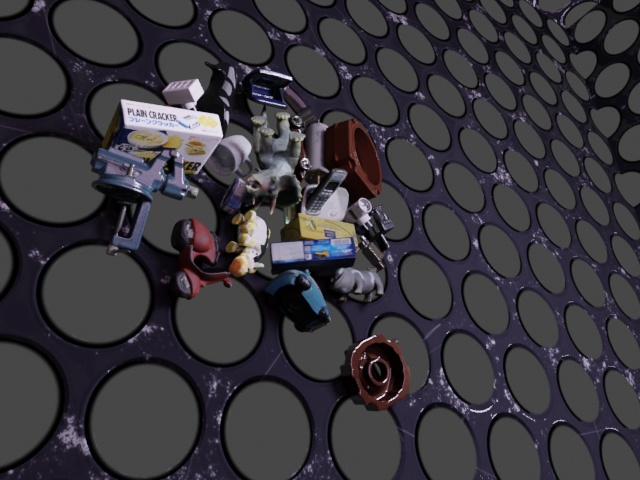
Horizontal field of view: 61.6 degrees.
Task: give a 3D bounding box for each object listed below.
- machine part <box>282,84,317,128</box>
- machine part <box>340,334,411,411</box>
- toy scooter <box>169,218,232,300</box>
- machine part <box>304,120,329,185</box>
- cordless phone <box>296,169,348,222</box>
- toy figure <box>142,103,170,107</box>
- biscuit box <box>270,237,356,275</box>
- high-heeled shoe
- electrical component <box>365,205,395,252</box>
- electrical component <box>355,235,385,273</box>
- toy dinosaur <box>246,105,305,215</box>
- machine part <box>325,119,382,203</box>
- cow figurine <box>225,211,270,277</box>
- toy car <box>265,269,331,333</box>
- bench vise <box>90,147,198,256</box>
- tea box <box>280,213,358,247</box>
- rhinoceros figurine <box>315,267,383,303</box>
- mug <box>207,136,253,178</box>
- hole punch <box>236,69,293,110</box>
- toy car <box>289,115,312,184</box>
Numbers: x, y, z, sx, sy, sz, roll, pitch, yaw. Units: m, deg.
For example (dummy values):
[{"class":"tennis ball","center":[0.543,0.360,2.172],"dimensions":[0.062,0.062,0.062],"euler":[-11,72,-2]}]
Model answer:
[{"class":"machine part","center":[-0.072,-0.390,1.561],"dimensions":[0.139,0.039,0.084],"euler":[52,51,-2]},{"class":"machine part","center":[0.129,0.311,1.264],"dimensions":[0.179,0.056,0.179],"euler":[12,67,-30]},{"class":"toy scooter","center":[-0.249,0.044,1.143],"dimensions":[0.135,0.075,0.184],"euler":[15,58,-33]},{"class":"machine part","center":[-0.006,-0.237,1.489],"dimensions":[0.079,0.079,0.243],"euler":[19,55,-27]},{"class":"cordless phone","center":[0.031,-0.119,1.353],"dimensions":[0.146,0.184,0.089],"euler":[2,56,-36]},{"class":"toy figure","center":[-0.376,-0.285,1.261],"dimensions":[0.154,0.058,0.064],"euler":[-6,107,-41]},{"class":"biscuit box","center":[-0.017,0.037,1.271],"dimensions":[0.203,0.062,0.059],"euler":[-4,62,-9]},{"class":"high-heeled shoe","center":[-0.252,-0.352,1.404],"dimensions":[0.145,0.086,0.248],"euler":[11,72,-68]},{"class":"electrical component","center":[0.167,-0.029,1.496],"dimensions":[0.048,0.075,0.119],"euler":[-19,72,-42]},{"class":"electrical component","center":[0.133,0.042,1.452],"dimensions":[0.102,0.045,0.078],"euler":[48,18,-6]},{"class":"toy dinosaur","center":[-0.114,-0.204,1.343],"dimensions":[0.131,0.192,0.405],"euler":[4,26,-8]},{"class":"machine part","center":[0.098,-0.219,1.499],"dimensions":[0.201,0.087,0.201],"euler":[41,41,-46]},{"class":"cow figurine","center":[-0.160,0.022,1.226],"dimensions":[0.098,0.068,0.167],"euler":[41,44,-41]},{"class":"toy car","center":[-0.040,0.127,1.232],"dimensions":[0.161,0.109,0.103],"euler":[50,28,-14]},{"class":"bench vise","center":[-0.371,-0.077,1.103],"dimensions":[0.223,0.129,0.240],"euler":[22,73,-37]},{"class":"tea box","center":[-0.003,-0.004,1.339],"dimensions":[0.169,0.098,0.068],"euler":[8,59,-31]},{"class":"rhinoceros figurine","center":[0.076,0.097,1.353],"dimensions":[0.190,0.073,0.112],"euler":[14,58,-30]},{"class":"mug","center":[-0.207,-0.209,1.323],"dimensions":[0.109,0.081,0.107],"euler":[39,39,-2]},{"class":"hole punch","center":[-0.146,-0.414,1.457],"dimensions":[0.142,0.092,0.116],"euler":[0,21,-33]},{"class":"toy car","center":[-0.063,-0.238,1.440],"dimensions":[0.053,0.089,0.202],"euler":[3,61,-31]}]
